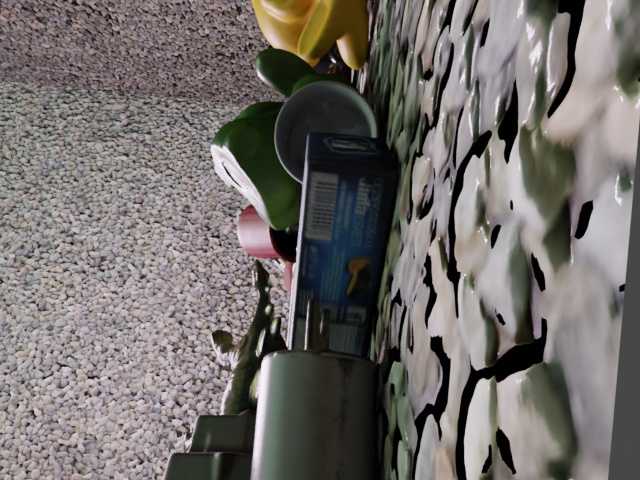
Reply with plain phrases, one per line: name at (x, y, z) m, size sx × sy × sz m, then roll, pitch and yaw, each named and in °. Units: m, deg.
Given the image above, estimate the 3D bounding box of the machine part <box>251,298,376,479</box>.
machine part at (-0.005, 0.156, 0.323) m, size 0.079 × 0.079 × 0.243 m, roll 101°, pitch 172°, yaw -67°

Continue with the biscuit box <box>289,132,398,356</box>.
biscuit box at (0.011, 0.024, 0.403) m, size 0.063 × 0.059 × 0.202 m, roll -89°, pitch 5°, yaw -61°

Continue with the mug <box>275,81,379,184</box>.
mug at (0.012, -0.069, 0.459) m, size 0.107 × 0.081 × 0.109 m, roll -20°, pitch -67°, yaw -80°

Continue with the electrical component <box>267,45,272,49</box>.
electrical component at (-0.016, -0.275, 0.691) m, size 0.119 × 0.074 × 0.048 m, roll -46°, pitch 16°, yaw -25°

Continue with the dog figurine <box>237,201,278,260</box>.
dog figurine at (-0.052, -0.069, 0.823) m, size 0.190 × 0.172 × 0.121 m, roll 90°, pitch 178°, yaw -55°

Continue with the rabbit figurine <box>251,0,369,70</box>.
rabbit figurine at (0.000, -0.264, 0.573) m, size 0.173 × 0.122 × 0.162 m, roll -18°, pitch 76°, yaw 56°

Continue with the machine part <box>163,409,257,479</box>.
machine part at (-0.052, 0.246, 0.422) m, size 0.200 × 0.087 × 0.201 m, roll 58°, pitch -150°, yaw -60°

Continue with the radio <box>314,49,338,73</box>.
radio at (0.007, -0.314, 0.981) m, size 0.230 × 0.073 × 0.131 m, roll -87°, pitch 4°, yaw -52°

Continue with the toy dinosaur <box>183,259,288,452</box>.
toy dinosaur at (-0.086, 0.237, 0.639) m, size 0.198 × 0.105 × 0.471 m, roll -37°, pitch 45°, yaw 54°

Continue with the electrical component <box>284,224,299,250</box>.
electrical component at (-0.001, -0.002, 0.702) m, size 0.021 × 0.094 × 0.063 m, roll -51°, pitch 57°, yaw 31°

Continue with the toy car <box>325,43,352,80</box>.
toy car at (0.019, -0.168, 0.703) m, size 0.089 × 0.053 × 0.202 m, roll 94°, pitch 179°, yaw -67°

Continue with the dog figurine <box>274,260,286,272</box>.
dog figurine at (-0.033, -0.038, 1.155) m, size 0.219 × 0.192 × 0.108 m, roll -51°, pitch -8°, yaw -11°

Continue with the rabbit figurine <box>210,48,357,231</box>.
rabbit figurine at (-0.030, -0.125, 0.565) m, size 0.170 × 0.121 × 0.159 m, roll -42°, pitch -25°, yaw -15°

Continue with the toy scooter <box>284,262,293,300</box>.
toy scooter at (-0.023, 0.022, 0.948) m, size 0.184 × 0.075 × 0.135 m, roll -83°, pitch -6°, yaw -66°
